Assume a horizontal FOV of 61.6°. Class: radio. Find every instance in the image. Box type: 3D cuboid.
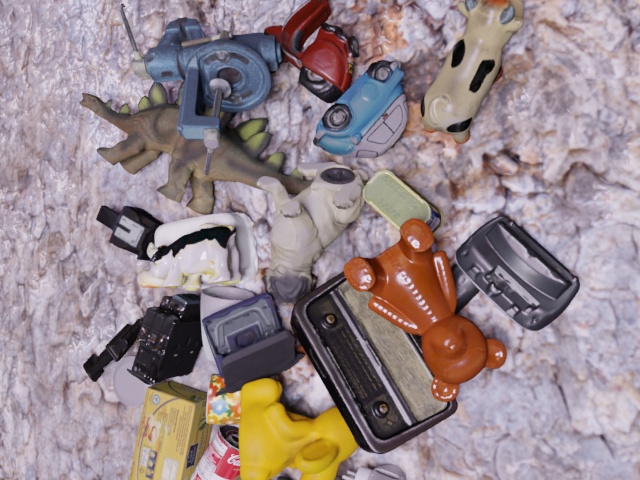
[{"bbox_3d":[0.063,0.157,0.717,0.131,0.073,0.230,-27,72,-15],"label":"radio"}]

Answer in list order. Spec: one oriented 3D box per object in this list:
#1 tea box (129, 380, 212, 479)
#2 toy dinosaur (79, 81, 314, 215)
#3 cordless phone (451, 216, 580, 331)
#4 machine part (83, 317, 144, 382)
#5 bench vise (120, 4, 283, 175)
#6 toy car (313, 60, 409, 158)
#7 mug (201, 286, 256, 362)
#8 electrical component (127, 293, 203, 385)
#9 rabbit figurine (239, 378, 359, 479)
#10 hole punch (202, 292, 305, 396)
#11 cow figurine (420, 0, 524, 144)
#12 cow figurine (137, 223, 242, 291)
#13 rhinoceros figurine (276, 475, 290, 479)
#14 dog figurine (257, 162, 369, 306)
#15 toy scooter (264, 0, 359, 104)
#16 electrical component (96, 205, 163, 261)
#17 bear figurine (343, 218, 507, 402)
[{"bbox_3d":[-0.233,0.320,0.849,0.098,0.068,0.169,12,89,21],"label":"tea box"},{"bbox_3d":[-0.186,-0.147,0.856,0.472,0.105,0.198,28,91,11],"label":"toy dinosaur"},{"bbox_3d":[0.220,0.075,0.698,0.147,0.088,0.184,47,113,20],"label":"cordless phone"},{"bbox_3d":[-0.352,0.188,0.911,0.039,0.084,0.139,43,116,-16],"label":"machine part"},{"bbox_3d":[-0.165,-0.219,0.751,0.224,0.128,0.241,2,56,-6],"label":"bench vise"},{"bbox_3d":[0.070,-0.171,0.765,0.161,0.109,0.103,-45,94,1],"label":"toy car"},{"bbox_3d":[-0.134,0.133,0.830,0.109,0.081,0.107,8,99,-12],"label":"mug"},{"bbox_3d":[-0.227,0.148,0.837,0.058,0.115,0.134,23,96,20],"label":"electrical component"},{"bbox_3d":[-0.022,0.267,0.731,0.173,0.162,0.121,-3,112,-5],"label":"rabbit figurine"},{"bbox_3d":[-0.101,0.149,0.770,0.142,0.115,0.092,-23,55,-20],"label":"hole punch"},{"bbox_3d":[0.197,-0.231,0.698,0.086,0.127,0.194,31,99,18],"label":"cow figurine"},{"bbox_3d":[-0.199,0.026,0.796,0.167,0.068,0.098,-6,81,19],"label":"cow figurine"},{"bbox_3d":[-0.100,0.427,0.790,0.190,0.073,0.112,-47,60,14],"label":"rhinoceros figurine"},{"bbox_3d":[-0.005,-0.004,0.782,0.172,0.190,0.121,-12,39,-13],"label":"dog figurine"},{"bbox_3d":[-0.006,-0.299,0.814,0.184,0.075,0.135,41,99,24],"label":"toy scooter"},{"bbox_3d":[-0.327,-0.019,0.928,0.119,0.047,0.074,23,94,22],"label":"electrical component"},{"bbox_3d":[0.131,0.090,0.650,0.120,0.132,0.196,-33,70,7],"label":"bear figurine"}]
